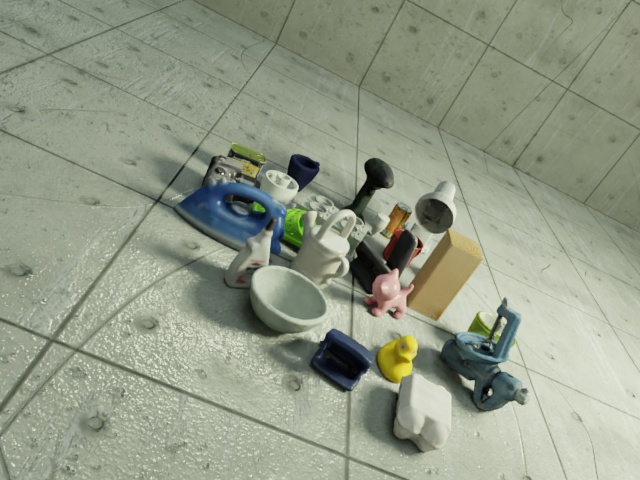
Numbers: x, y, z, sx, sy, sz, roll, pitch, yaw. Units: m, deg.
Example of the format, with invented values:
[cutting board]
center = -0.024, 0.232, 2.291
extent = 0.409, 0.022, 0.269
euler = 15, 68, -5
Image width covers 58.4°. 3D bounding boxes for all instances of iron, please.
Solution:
[iron]
center = -0.186, -0.072, 1.292
extent = 0.259, 0.141, 0.118
euler = 24, 28, -11

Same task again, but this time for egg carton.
[egg carton]
center = 0.192, 0.322, 1.074
extent = 0.107, 0.069, 0.150
euler = 29, 27, -2

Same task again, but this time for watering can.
[watering can]
center = 0.010, 0.005, 1.297
extent = 0.172, 0.194, 0.101
euler = 37, 28, 14

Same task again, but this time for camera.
[camera]
center = -0.216, -0.140, 1.423
extent = 0.137, 0.100, 0.143
euler = 20, 29, -19

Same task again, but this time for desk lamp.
[desk lamp]
center = 0.327, -0.069, 1.708
extent = 0.118, 0.213, 0.203
euler = 31, 27, 3

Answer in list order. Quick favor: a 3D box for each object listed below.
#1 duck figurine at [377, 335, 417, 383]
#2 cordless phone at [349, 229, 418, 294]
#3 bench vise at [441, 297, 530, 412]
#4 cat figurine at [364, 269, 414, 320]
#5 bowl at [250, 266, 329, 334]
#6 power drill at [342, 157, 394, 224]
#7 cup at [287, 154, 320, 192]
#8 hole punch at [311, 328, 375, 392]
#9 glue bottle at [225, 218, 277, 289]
[duck figurine]
center = 0.169, 0.232, 1.185
extent = 0.077, 0.086, 0.104
euler = 27, 27, -5
[cordless phone]
center = 0.164, 0.032, 1.410
extent = 0.094, 0.185, 0.147
euler = 0, 40, -44
[bench vise]
center = 0.387, 0.243, 1.232
extent = 0.207, 0.219, 0.122
euler = 41, 29, 20
[cat figurine]
center = 0.165, 0.121, 1.335
extent = 0.128, 0.117, 0.067
euler = 8, 34, -36
[bowl]
center = -0.072, 0.131, 1.134
extent = 0.168, 0.074, 0.167
euler = 23, 28, -13
[power drill]
center = 0.143, -0.137, 1.649
extent = 0.076, 0.208, 0.229
euler = 22, 28, -14
[cup]
center = -0.053, -0.191, 1.675
extent = 0.091, 0.095, 0.118
euler = 41, 29, 21
[hole punch]
center = 0.050, 0.213, 1.096
extent = 0.108, 0.091, 0.101
euler = 34, 27, 8
[glue bottle]
center = -0.128, 0.024, 1.153
extent = 0.078, 0.173, 0.037
euler = 4, 37, -41
